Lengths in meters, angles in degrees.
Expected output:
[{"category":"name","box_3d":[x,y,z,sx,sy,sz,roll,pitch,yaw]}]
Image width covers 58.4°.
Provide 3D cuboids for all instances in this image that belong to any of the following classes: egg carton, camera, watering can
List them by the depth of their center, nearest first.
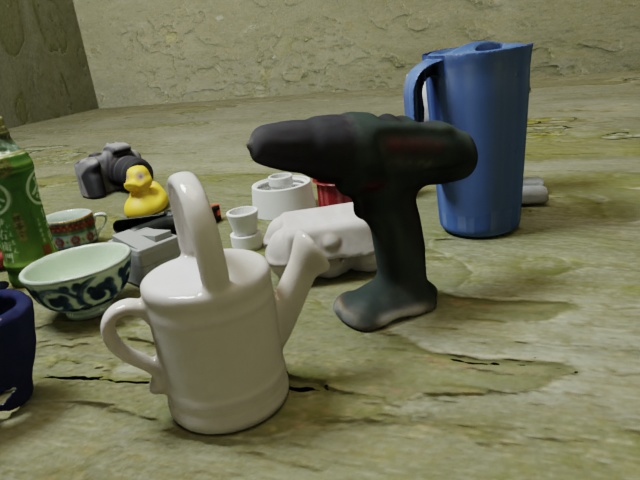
[{"category":"watering can","box_3d":[-0.079,0.039,0.450,0.173,0.194,0.100,-23,26,-38]},{"category":"egg carton","box_3d":[0.006,0.003,0.703,0.150,0.069,0.107,-9,20,-6]},{"category":"camera","box_3d":[-0.427,-0.150,1.212,0.143,0.101,0.136,-23,26,-38]}]

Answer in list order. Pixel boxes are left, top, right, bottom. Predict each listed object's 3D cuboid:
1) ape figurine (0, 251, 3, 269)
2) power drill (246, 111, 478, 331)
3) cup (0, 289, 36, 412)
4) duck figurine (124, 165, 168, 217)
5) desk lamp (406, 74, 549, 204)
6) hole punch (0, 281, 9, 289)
[{"category":"ape figurine","box_3d":[-0.492,0.003,0.829,0.078,0.092,0.076,-8,20,-4]},{"category":"power drill","box_3d":[0.052,-0.025,0.560,0.230,0.208,0.075,-15,22,-22]},{"category":"cup","box_3d":[-0.284,0.106,0.477,0.091,0.095,0.117,-6,20,3]},{"category":"duck figurine","box_3d":[-0.325,-0.096,1.052,0.077,0.086,0.104,-2,21,13]},{"category":"desk lamp","box_3d":[0.238,-0.165,0.873,0.203,0.214,0.118,-1,21,15]},{"category":"hole punch","box_3d":[-0.458,0.044,0.709,0.108,0.091,0.101,-7,20,-2]}]
